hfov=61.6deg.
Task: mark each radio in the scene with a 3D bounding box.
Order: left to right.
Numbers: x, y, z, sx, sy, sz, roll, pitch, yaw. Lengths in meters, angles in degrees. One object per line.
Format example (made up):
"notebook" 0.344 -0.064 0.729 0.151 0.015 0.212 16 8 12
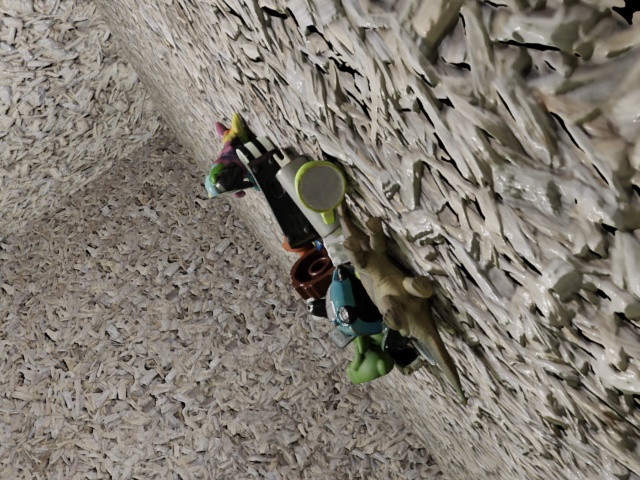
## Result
"radio" -0.076 -0.093 1.227 0.229 0.073 0.131 62 -173 0

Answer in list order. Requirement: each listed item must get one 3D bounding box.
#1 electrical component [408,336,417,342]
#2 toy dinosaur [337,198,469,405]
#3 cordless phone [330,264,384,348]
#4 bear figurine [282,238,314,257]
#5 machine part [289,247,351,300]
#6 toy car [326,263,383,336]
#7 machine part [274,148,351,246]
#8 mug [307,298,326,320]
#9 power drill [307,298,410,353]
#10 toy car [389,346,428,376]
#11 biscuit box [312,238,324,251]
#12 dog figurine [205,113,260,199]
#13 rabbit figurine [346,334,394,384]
"electrical component" 0.192 0.182 1.176 0.075 0.048 0.119 33 164 10
"toy dinosaur" 0.153 0.110 1.016 0.471 0.105 0.198 60 179 11
"cordless phone" 0.079 0.144 1.212 0.147 0.184 0.088 49 174 20
"bear figurine" -0.063 0.040 1.638 0.195 0.132 0.120 45 -147 -29
"machine part" 0.007 0.074 1.331 0.056 0.179 0.179 55 170 -27
"toy car" 0.059 0.136 1.136 0.109 0.103 0.162 7 -122 -42
"machine part" -0.014 -0.091 1.127 0.243 0.079 0.079 53 170 0
"mug" 0.010 0.141 1.404 0.107 0.110 0.081 63 -168 -11
"power drill" 0.108 0.197 1.305 0.232 0.086 0.208 5 -171 -44
"toy car" 0.229 0.321 1.468 0.056 0.073 0.202 58 170 -10
"biscuit box" -0.039 -0.072 1.337 0.203 0.059 0.062 51 163 9
"dog figurine" -0.237 -0.222 1.412 0.191 0.108 0.219 -9 -99 -56
"rabbit figurine" 0.113 0.280 1.411 0.170 0.121 0.159 63 165 8
